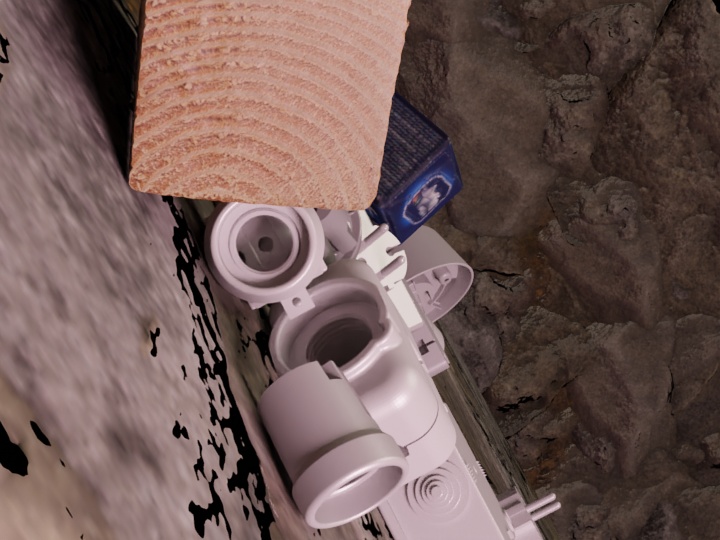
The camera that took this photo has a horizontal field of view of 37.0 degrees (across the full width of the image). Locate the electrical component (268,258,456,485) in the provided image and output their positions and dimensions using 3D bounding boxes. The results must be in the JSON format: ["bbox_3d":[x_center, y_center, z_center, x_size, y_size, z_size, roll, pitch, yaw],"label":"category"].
[{"bbox_3d":[-0.002,0.043,0.475,0.059,0.054,0.095,58,6,-41],"label":"electrical component"}]

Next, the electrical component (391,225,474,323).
[{"bbox_3d":[0.038,0.014,0.855,0.064,0.099,0.099,58,1,39],"label":"electrical component"}]

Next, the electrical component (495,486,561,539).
[{"bbox_3d":[0.087,0.157,0.655,0.047,0.076,0.083,65,5,34],"label":"electrical component"}]

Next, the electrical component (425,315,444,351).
[{"bbox_3d":[0.028,0.050,0.794,0.047,0.055,0.055,52,10,-46],"label":"electrical component"}]

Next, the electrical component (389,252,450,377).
[{"bbox_3d":[0.010,0.032,0.669,0.089,0.056,0.050,62,4,2],"label":"electrical component"}]

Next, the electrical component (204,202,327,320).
[{"bbox_3d":[-0.039,-0.011,0.447,0.066,0.048,0.055,62,-3,-2],"label":"electrical component"}]

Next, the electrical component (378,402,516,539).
[{"bbox_3d":[0.040,0.114,0.555,0.099,0.048,0.100,62,5,12],"label":"electrical component"}]

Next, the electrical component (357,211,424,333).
[{"bbox_3d":[0.000,0.000,0.578,0.076,0.047,0.083,-39,-104,53],"label":"electrical component"}]

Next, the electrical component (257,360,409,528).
[{"bbox_3d":[-0.011,0.060,0.376,0.046,0.040,0.040,57,1,30],"label":"electrical component"}]

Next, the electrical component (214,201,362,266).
[{"bbox_3d":[-0.032,-0.024,0.532,0.078,0.058,0.057,64,8,27],"label":"electrical component"}]
